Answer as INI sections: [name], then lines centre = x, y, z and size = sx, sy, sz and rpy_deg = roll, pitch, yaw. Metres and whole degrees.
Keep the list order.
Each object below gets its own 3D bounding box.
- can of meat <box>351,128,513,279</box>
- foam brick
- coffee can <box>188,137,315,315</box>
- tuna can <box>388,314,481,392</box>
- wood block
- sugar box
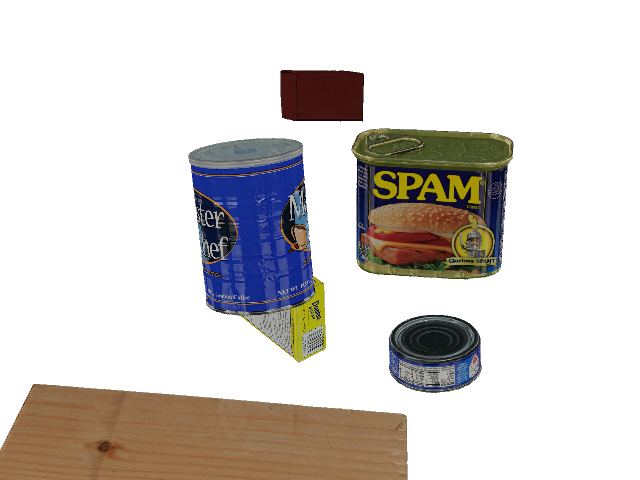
[can of meat]
centre = 0.072, -0.024, 0.699
size = 0.102, 0.084, 0.057
rpy_deg = 4, 25, 10
[foam brick]
centre = 0.002, -0.153, 1.128
size = 0.078, 0.051, 0.053
rpy_deg = -2, 12, -19
[coffee can]
centre = -0.061, -0.015, 0.970
size = 0.103, 0.140, 0.103
rpy_deg = -5, 15, 1
[tuna can]
centre = 0.106, 0.103, 0.988
size = 0.086, 0.034, 0.086
rpy_deg = -4, 26, 2
[wood block]
centre = -0.060, 0.144, 0.567
size = 0.206, 0.090, 0.090
rpy_deg = 5, 30, 2
[sugar box]
centre = -0.064, 0.051, 1.182
size = 0.048, 0.093, 0.176
rpy_deg = -23, 40, -29
